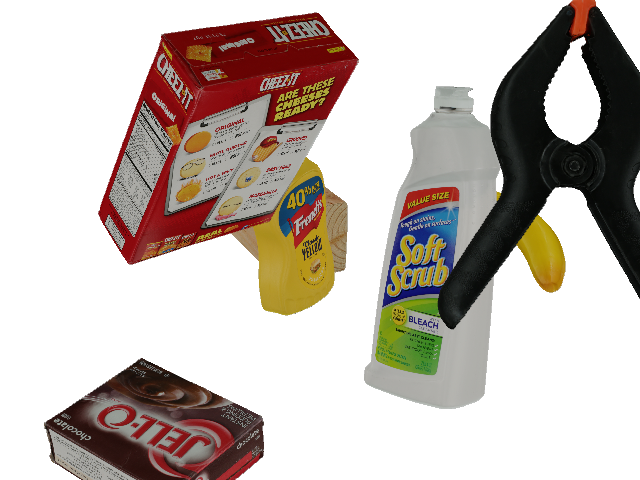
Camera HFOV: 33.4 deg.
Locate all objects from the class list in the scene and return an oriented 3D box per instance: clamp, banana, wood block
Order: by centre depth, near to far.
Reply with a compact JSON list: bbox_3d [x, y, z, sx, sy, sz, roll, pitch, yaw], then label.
[{"bbox_3d":[0.113,-0.030,0.527,0.120,0.171,0.039,-6,-1,-2],"label":"clamp"},{"bbox_3d":[0.192,-0.008,1.074,0.069,0.037,0.198,-34,39,-14],"label":"banana"},{"bbox_3d":[-0.053,-0.035,1.324,0.090,0.090,0.206,-11,26,-24],"label":"wood block"}]

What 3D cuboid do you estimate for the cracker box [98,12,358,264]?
[{"bbox_3d":[-0.085,-0.087,0.911,0.163,0.072,0.214,-18,-29,-39],"label":"cracker box"}]

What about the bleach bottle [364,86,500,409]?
[{"bbox_3d":[0.092,0.002,0.861,0.103,0.251,0.067,13,14,42],"label":"bleach bottle"}]

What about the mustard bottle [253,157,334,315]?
[{"bbox_3d":[-0.031,-0.027,1.096,0.058,0.191,0.096,12,29,36],"label":"mustard bottle"}]

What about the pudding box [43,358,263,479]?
[{"bbox_3d":[-0.107,0.129,0.690,0.114,0.039,0.089,18,33,32],"label":"pudding box"}]
